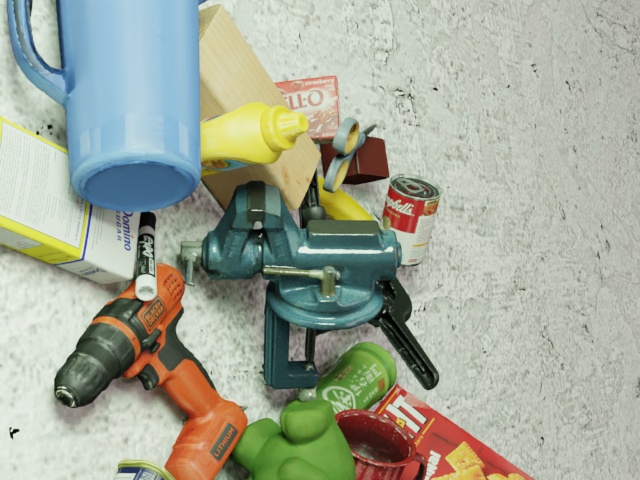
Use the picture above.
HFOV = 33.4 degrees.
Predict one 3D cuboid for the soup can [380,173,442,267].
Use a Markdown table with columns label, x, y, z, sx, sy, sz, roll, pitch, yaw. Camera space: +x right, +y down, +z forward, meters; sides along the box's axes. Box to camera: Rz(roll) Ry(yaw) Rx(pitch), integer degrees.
| label | x | y | z | sx | sy | sz | roll | pitch | yaw |
| --- | --- | --- | --- | --- | --- | --- | --- | --- | --- |
| soup can | 0.112 | -0.025 | 1.370 | 0.068 | 0.069 | 0.102 | -38 | 145 | -54 |

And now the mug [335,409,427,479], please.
| label | x | y | z | sx | sy | sz | roll | pitch | yaw |
| --- | --- | --- | --- | --- | --- | --- | --- | --- | --- |
| mug | 0.054 | 0.237 | 1.107 | 0.117 | 0.081 | 0.093 | 11 | 24 | -17 |

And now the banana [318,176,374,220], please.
| label | x | y | z | sx | sy | sz | roll | pitch | yaw |
| --- | --- | --- | --- | --- | --- | --- | --- | --- | --- |
| banana | 0.028 | -0.031 | 1.291 | 0.197 | 0.037 | 0.070 | 40 | 16 | -32 |

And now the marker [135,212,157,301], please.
| label | x | y | z | sx | sy | sz | roll | pitch | yaw |
| --- | --- | --- | --- | --- | --- | --- | --- | --- | --- |
| marker | -0.160 | 0.011 | 0.987 | 0.020 | 0.020 | 0.121 | 53 | 14 | -34 |

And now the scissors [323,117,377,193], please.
| label | x | y | z | sx | sy | sz | roll | pitch | yaw |
| --- | --- | --- | --- | --- | --- | --- | --- | --- | --- |
| scissors | 0.036 | -0.100 | 1.248 | 0.201 | 0.016 | 0.096 | -4 | 114 | -79 |

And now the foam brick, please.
| label | x | y | z | sx | sy | sz | roll | pitch | yaw |
| --- | --- | --- | --- | --- | --- | --- | --- | --- | --- |
| foam brick | 0.044 | -0.101 | 1.341 | 0.078 | 0.051 | 0.053 | 2 | 79 | -56 |

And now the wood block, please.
| label | x | y | z | sx | sy | sz | roll | pitch | yaw |
| --- | --- | --- | --- | --- | --- | --- | --- | --- | --- |
| wood block | -0.095 | -0.127 | 1.102 | 0.206 | 0.091 | 0.090 | 54 | 41 | -33 |

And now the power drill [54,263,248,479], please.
| label | x | y | z | sx | sy | sz | roll | pitch | yaw |
| --- | --- | --- | --- | --- | --- | --- | --- | --- | --- |
| power drill | -0.149 | 0.139 | 0.977 | 0.187 | 0.057 | 0.184 | 64 | 36 | -23 |

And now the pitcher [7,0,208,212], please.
| label | x | y | z | sx | sy | sz | roll | pitch | yaw |
| --- | --- | --- | --- | --- | --- | --- | --- | --- | --- |
| pitcher | -0.174 | -0.153 | 0.925 | 0.145 | 0.149 | 0.243 | 50 | 30 | -62 |

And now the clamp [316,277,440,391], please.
| label | x | y | z | sx | sy | sz | roll | pitch | yaw |
| --- | --- | --- | --- | --- | --- | --- | --- | --- | --- |
| clamp | 0.060 | 0.082 | 1.281 | 0.164 | 0.036 | 0.210 | 24 | 29 | -17 |

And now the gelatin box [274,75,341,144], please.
| label | x | y | z | sx | sy | sz | roll | pitch | yaw |
| --- | --- | --- | --- | --- | --- | --- | --- | --- | --- |
| gelatin box | -0.021 | -0.146 | 1.220 | 0.030 | 0.089 | 0.073 | 45 | 41 | -81 |

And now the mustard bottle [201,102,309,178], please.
| label | x | y | z | sx | sy | sz | roll | pitch | yaw |
| --- | --- | --- | --- | --- | --- | --- | --- | --- | --- |
| mustard bottle | -0.093 | -0.089 | 1.000 | 0.096 | 0.192 | 0.058 | -5 | 85 | -57 |

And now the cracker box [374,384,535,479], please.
| label | x | y | z | sx | sy | sz | roll | pitch | yaw |
| --- | --- | --- | --- | --- | --- | --- | --- | --- | --- |
| cracker box | 0.126 | 0.286 | 1.201 | 0.164 | 0.214 | 0.072 | -45 | 163 | -40 |

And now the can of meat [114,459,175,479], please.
| label | x | y | z | sx | sy | sz | roll | pitch | yaw |
| --- | --- | --- | --- | --- | --- | --- | --- | --- | --- |
| can of meat | -0.155 | 0.257 | 0.939 | 0.102 | 0.058 | 0.083 | 57 | 42 | -31 |

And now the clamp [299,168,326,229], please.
| label | x | y | z | sx | sy | sz | roll | pitch | yaw |
| --- | --- | --- | --- | --- | --- | --- | --- | --- | --- |
| clamp | -0.008 | 0.001 | 1.184 | 0.120 | 0.039 | 0.171 | -89 | 174 | -62 |

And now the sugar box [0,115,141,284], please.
| label | x | y | z | sx | sy | sz | roll | pitch | yaw |
| --- | --- | --- | --- | --- | --- | --- | --- | --- | --- |
| sugar box | -0.229 | -0.030 | 0.915 | 0.176 | 0.048 | 0.093 | 33 | 55 | -52 |
